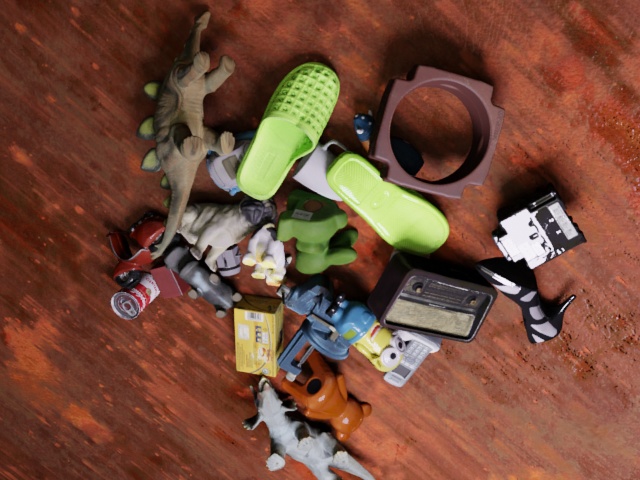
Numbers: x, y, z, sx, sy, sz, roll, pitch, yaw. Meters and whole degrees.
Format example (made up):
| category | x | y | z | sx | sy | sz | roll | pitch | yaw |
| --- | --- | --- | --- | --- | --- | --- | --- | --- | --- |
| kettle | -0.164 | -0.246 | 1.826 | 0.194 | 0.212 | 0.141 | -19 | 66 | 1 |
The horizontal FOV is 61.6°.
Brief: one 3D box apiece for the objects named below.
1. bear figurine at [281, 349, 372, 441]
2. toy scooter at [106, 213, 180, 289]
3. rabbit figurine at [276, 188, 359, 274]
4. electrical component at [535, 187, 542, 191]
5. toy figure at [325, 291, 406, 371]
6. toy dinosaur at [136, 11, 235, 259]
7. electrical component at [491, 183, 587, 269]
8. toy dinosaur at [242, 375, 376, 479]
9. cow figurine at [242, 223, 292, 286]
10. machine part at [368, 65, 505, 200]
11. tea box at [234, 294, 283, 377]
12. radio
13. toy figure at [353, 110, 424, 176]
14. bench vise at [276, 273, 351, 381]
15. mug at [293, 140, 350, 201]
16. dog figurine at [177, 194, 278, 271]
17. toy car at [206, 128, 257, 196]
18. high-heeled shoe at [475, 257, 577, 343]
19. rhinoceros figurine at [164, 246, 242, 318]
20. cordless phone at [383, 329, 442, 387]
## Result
| category | x | y | z | sx | sy | sz | roll | pitch | yaw |
| --- | --- | --- | --- | --- | --- | --- | --- | --- | --- |
| bear figurine | 0.024 | 0.360 | 1.225 | 0.120 | 0.132 | 0.195 | -47 | 132 | -8 |
| toy scooter | -0.398 | 0.004 | 1.170 | 0.184 | 0.075 | 0.135 | -44 | 70 | 5 |
| rabbit figurine | -0.002 | -0.003 | 1.080 | 0.159 | 0.121 | 0.170 | 5 | 132 | 4 |
| electrical component | 0.387 | -0.036 | 0.994 | 0.075 | 0.048 | 0.119 | 30 | 118 | -2 |
| toy figure | 0.091 | 0.180 | 1.055 | 0.180 | 0.089 | 0.082 | 40 | 85 | 0 |
| toy dinosaur | -0.255 | -0.190 | 0.996 | 0.199 | 0.105 | 0.471 | 8 | 90 | 44 |
| electrical component | 0.376 | -0.019 | 0.945 | 0.134 | 0.058 | 0.114 | -30 | 102 | 24 |
| toy dinosaur | -0.028 | 0.474 | 1.262 | 0.404 | 0.192 | 0.131 | 41 | 93 | -23 |
| cow figurine | -0.102 | 0.033 | 1.106 | 0.068 | 0.098 | 0.167 | 5 | 157 | 11 |
| machine part | 0.194 | -0.181 | 0.919 | 0.201 | 0.087 | 0.201 | 14 | 96 | -6 |
| tea box | -0.136 | 0.215 | 1.209 | 0.098 | 0.068 | 0.169 | 8 | 116 | 10 |
| radio | 0.218 | 0.110 | 1.025 | 0.229 | 0.073 | 0.131 | 14 | 113 | -27 |
| toy figure | 0.120 | -0.173 | 0.987 | 0.154 | 0.064 | 0.058 | 37 | 125 | -6 |
| bench vise | -0.023 | 0.197 | 1.136 | 0.223 | 0.129 | 0.240 | 27 | 110 | -21 |
| mug | 0.021 | -0.133 | 1.024 | 0.107 | 0.081 | 0.109 | 36 | 112 | -16 |
| dog figurine | -0.198 | -0.055 | 1.110 | 0.190 | 0.121 | 0.172 | -41 | 74 | -4 |
| toy car | -0.155 | -0.147 | 1.041 | 0.162 | 0.103 | 0.109 | -19 | 108 | 22 |
| high-heeled shoe | 0.369 | 0.120 | 1.026 | 0.249 | 0.086 | 0.145 | 22 | 128 | -13 |
| rhinoceros figurine | -0.252 | 0.085 | 1.162 | 0.073 | 0.112 | 0.190 | -45 | 114 | 2 |
| cordless phone | 0.160 | 0.223 | 1.140 | 0.147 | 0.089 | 0.184 | 27 | 120 | 0 |
